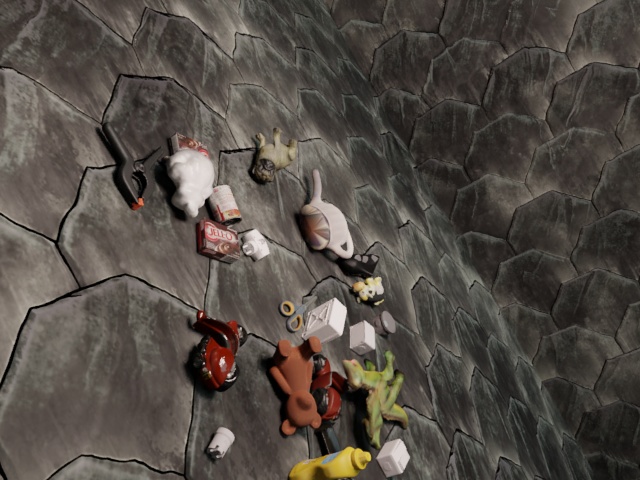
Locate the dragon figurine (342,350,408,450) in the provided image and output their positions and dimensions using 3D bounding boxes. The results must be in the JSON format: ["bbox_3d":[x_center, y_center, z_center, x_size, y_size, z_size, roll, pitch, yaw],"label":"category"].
[{"bbox_3d":[0.166,0.478,1.469,0.404,0.121,0.248,64,33,-21],"label":"dragon figurine"}]

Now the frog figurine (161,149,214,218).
[{"bbox_3d":[-0.319,-0.142,1.270,0.134,0.122,0.163,57,8,-49],"label":"frog figurine"}]

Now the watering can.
[{"bbox_3d":[0.005,-0.088,1.753,0.225,0.103,0.351,-7,68,-60],"label":"watering can"}]
